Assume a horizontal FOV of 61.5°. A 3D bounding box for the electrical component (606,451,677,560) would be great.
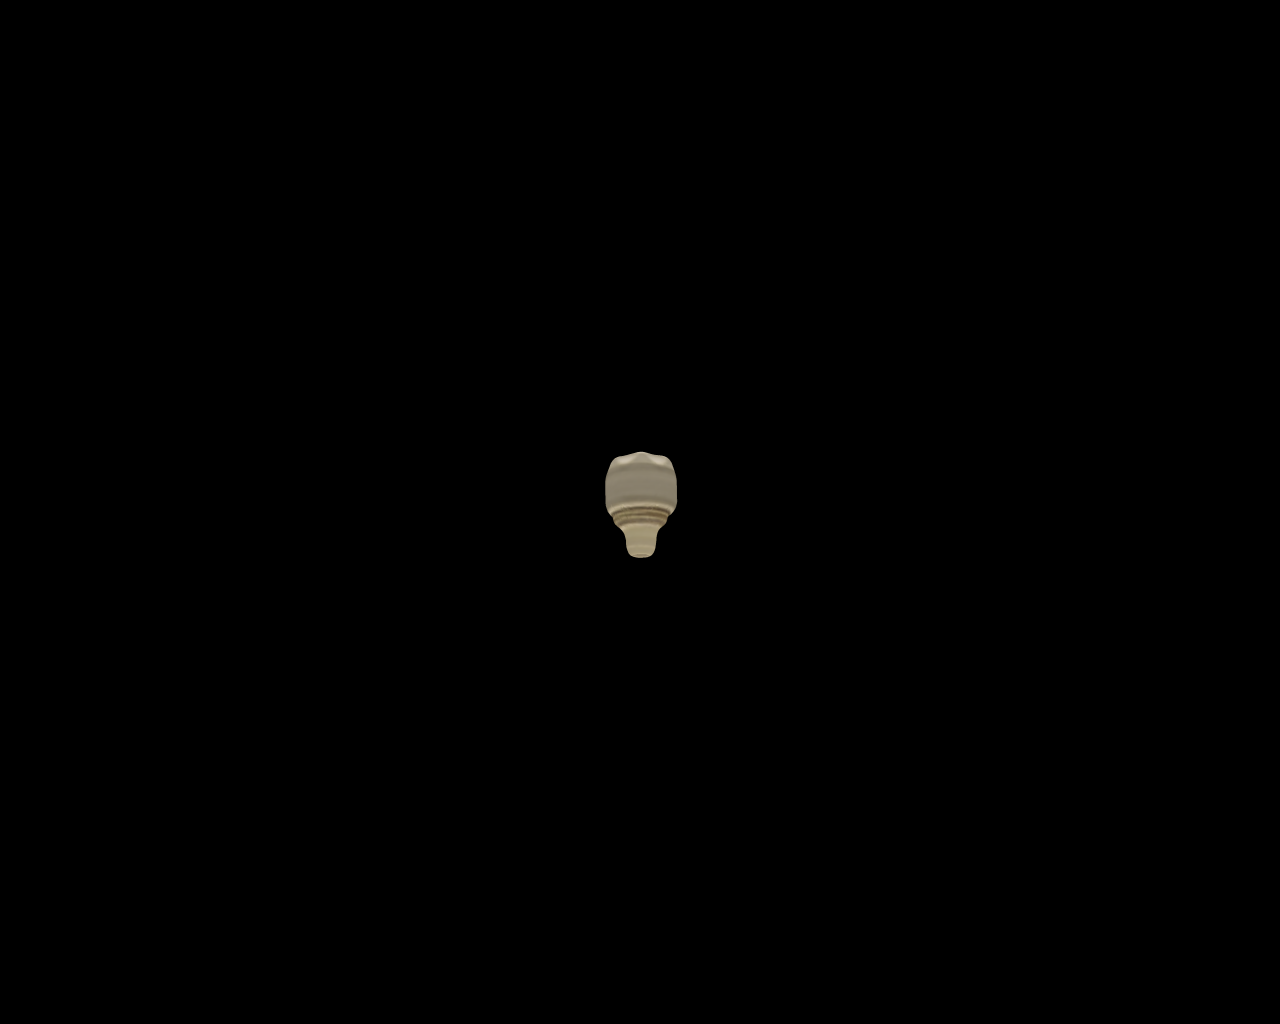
[{"bbox_3d":[0.001,-0.003,0.650,0.043,0.062,0.043,0,-15,0],"label":"electrical component"}]
